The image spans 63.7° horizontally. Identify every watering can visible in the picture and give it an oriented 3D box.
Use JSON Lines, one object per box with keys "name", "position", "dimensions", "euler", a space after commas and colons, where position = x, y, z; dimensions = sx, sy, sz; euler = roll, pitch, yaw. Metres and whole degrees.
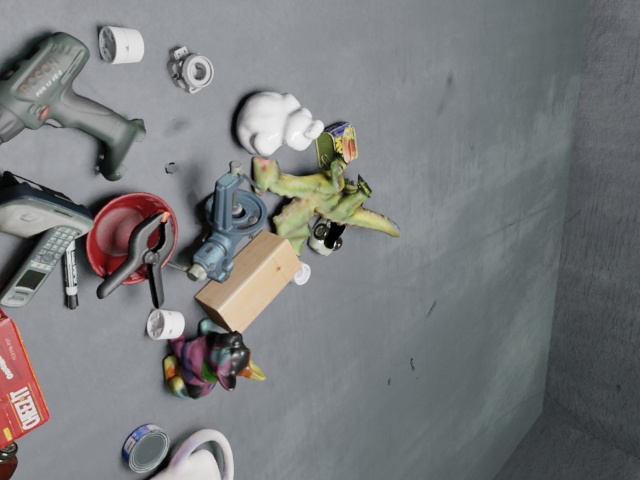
{"name": "watering can", "position": [-0.277, 0.570, 1.093], "dimensions": [0.226, 0.104, 0.343], "euler": [-16, 114, -42]}

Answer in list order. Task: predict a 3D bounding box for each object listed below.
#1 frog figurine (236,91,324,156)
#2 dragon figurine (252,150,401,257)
{"name": "frog figurine", "position": [-0.080, -0.220, 0.994], "dimensions": [0.139, 0.160, 0.120], "euler": [-52, 134, -20]}
{"name": "dragon figurine", "position": [0.004, -0.058, 1.162], "dimensions": [0.242, 0.125, 0.404], "euler": [-38, 124, 9]}
